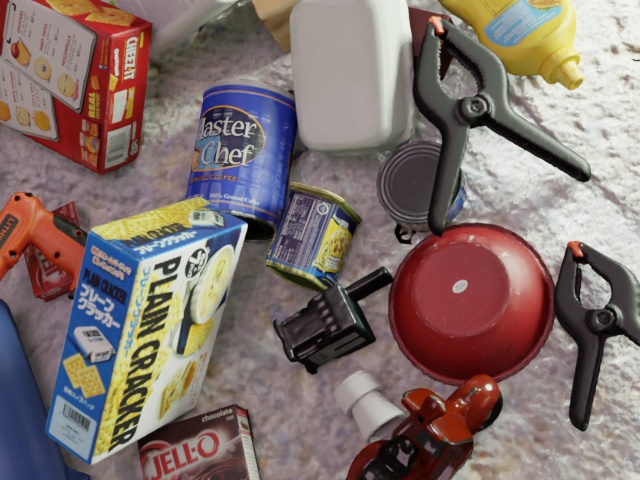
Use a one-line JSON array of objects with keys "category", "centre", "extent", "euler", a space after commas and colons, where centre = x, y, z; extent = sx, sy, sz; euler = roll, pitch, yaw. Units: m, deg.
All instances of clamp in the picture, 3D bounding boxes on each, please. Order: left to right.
[{"category": "clamp", "centre": [0.139, -0.112, 1.016], "extent": [0.164, 0.036, 0.210], "euler": [-27, 79, -9]}, {"category": "clamp", "centre": [0.267, 0.076, 0.948], "extent": [0.120, 0.039, 0.171], "euler": [-13, 69, 13]}]

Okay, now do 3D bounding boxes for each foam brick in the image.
[{"category": "foam brick", "centre": [0.094, -0.204, 1.091], "extent": [0.078, 0.051, 0.053], "euler": [20, 81, 23]}]

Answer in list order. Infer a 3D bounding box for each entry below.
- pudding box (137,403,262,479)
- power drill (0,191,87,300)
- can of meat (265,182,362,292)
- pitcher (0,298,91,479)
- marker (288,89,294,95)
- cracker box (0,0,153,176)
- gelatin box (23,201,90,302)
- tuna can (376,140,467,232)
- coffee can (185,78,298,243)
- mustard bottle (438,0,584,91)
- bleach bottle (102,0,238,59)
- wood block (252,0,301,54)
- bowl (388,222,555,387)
[{"category": "pudding box", "centre": [-0.116, 0.218, 1.032], "extent": [0.113, 0.039, 0.090], "euler": [-19, 68, 12]}, {"category": "power drill", "centre": [-0.261, 0.050, 1.092], "extent": [0.187, 0.057, 0.184], "euler": [29, 73, -1]}, {"category": "can of meat", "centre": [-0.007, 0.001, 1.032], "extent": [0.057, 0.102, 0.084], "euler": [17, 81, 21]}, {"category": "pitcher", "centre": [-0.349, 0.180, 1.072], "extent": [0.145, 0.149, 0.243], "euler": [-36, 61, 20]}, {"category": "marker", "centre": [-0.054, -0.148, 1.140], "extent": [0.121, 0.020, 0.020], "euler": [-6, 71, 17]}, {"category": "cracker box", "centre": [-0.287, -0.190, 1.163], "extent": [0.214, 0.072, 0.164], "euler": [27, 125, 24]}, {"category": "gelatin box", "centre": [-0.283, 0.013, 1.160], "extent": [0.073, 0.030, 0.089], "euler": [-24, 67, 10]}, {"category": "tuna can", "centre": [0.101, -0.052, 1.049], "extent": [0.086, 0.033, 0.086], "euler": [-6, 71, 17]}, {"category": "coffee can", "centre": [-0.079, -0.078, 1.081], "extent": [0.103, 0.102, 0.140], "euler": [3, 74, 19]}, {"category": "mustard bottle", "centre": [0.196, -0.220, 1.057], "extent": [0.096, 0.058, 0.192], "euler": [-35, 65, 1]}, {"category": "bleach bottle", "centre": [-0.193, -0.250, 1.151], "extent": [0.251, 0.067, 0.102], "euler": [-21, 96, 40]}, {"category": "wood block", "centre": [0.026, -0.296, 1.123], "extent": [0.206, 0.090, 0.091], "euler": [-26, 67, 9]}, {"category": "bowl", "centre": [0.135, 0.052, 0.992], "extent": [0.162, 0.055, 0.162], "euler": [-6, 71, 17]}]
